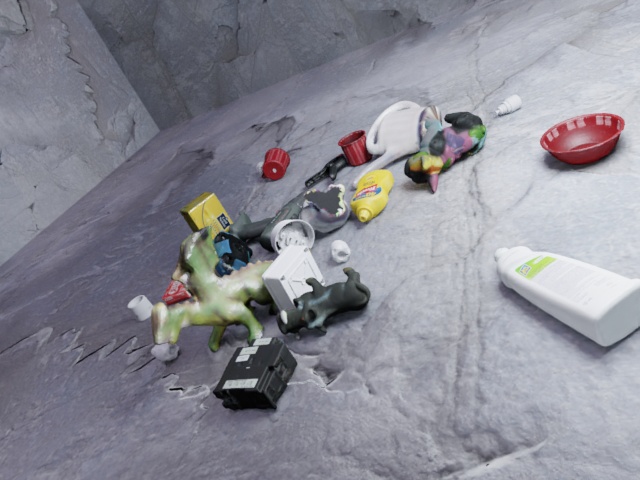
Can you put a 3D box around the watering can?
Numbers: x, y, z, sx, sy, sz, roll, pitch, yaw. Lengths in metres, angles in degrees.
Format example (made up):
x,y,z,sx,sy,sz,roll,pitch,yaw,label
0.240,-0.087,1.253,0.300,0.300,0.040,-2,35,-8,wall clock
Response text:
x,y,z,sx,sy,sz,roll,pitch,yaw,label
0.225,-0.281,1.479,0.224,0.102,0.355,-1,52,36,watering can

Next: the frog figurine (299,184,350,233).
x,y,z,sx,sy,sz,roll,pitch,yaw,label
0.004,-0.067,1.326,0.139,0.123,0.156,-38,-8,-26,frog figurine

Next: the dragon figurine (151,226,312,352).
x,y,z,sx,sy,sz,roll,pitch,yaw,label
-0.190,0.078,1.081,0.121,0.239,0.418,-8,34,45,dragon figurine
